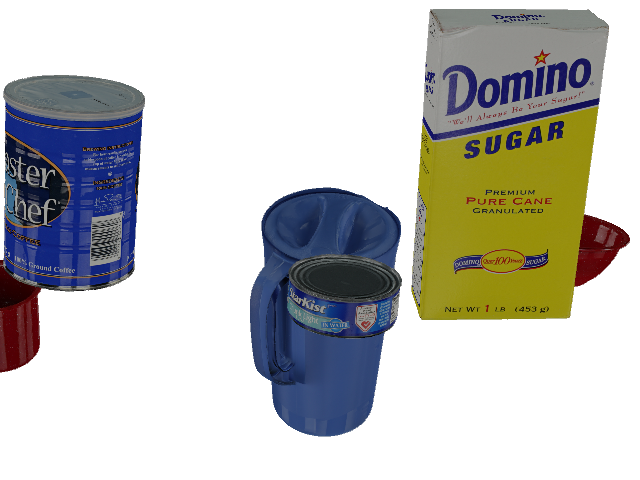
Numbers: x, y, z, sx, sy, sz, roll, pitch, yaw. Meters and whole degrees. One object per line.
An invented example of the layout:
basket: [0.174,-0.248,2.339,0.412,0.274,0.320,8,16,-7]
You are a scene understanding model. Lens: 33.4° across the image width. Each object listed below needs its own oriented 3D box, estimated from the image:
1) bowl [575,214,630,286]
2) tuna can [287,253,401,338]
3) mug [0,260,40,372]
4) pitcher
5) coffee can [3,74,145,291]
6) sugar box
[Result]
bowl: [0.238,0.009,1.121,0.162,0.055,0.162,5,17,-2]
tuna can: [0.017,0.041,0.808,0.086,0.034,0.086,4,21,-2]
mug: [-0.325,0.084,1.057,0.093,0.081,0.117,8,31,4]
pitcher: [-0.001,0.083,1.071,0.149,0.243,0.145,-3,35,-7]
coffee can: [-0.190,-0.046,0.816,0.103,0.140,0.103,6,22,-3]
sugar box: [0.104,-0.041,0.608,0.093,0.176,0.048,-1,27,-4]
